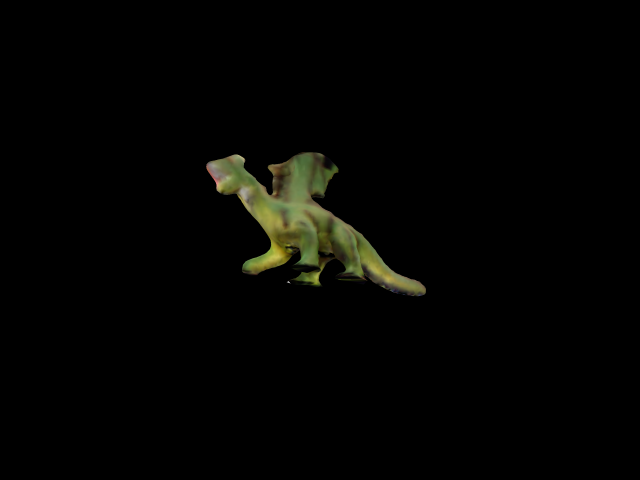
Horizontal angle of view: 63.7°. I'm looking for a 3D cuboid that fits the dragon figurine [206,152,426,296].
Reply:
[{"bbox_3d":[0.003,-0.043,0.850,0.409,0.247,0.120,13,-26,-29],"label":"dragon figurine"}]
